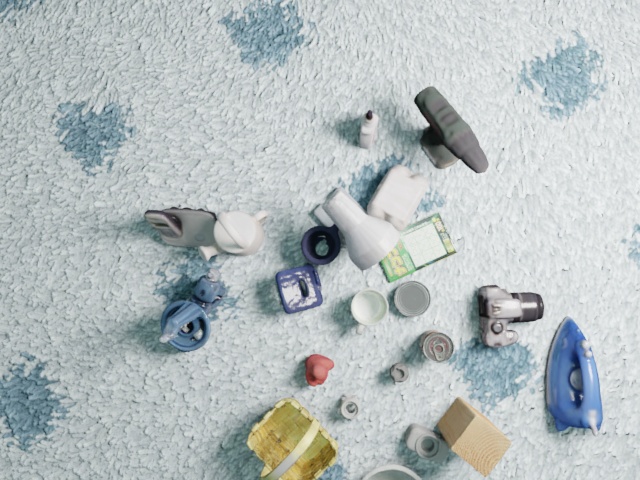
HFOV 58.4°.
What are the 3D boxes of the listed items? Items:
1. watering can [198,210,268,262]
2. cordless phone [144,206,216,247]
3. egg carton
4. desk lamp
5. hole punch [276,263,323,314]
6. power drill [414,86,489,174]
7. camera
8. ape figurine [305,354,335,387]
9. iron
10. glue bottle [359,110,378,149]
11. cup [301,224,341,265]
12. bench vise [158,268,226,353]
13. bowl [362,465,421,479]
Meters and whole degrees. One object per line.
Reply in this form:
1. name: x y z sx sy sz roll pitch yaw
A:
1. watering can: -0.197 -0.012 1.315 0.101 0.194 0.173 33 88 6
2. cordless phone: -0.319 -0.035 1.328 0.147 0.185 0.094 0 85 4
3. egg carton: 0.183 -0.101 1.363 0.107 0.069 0.150 29 87 5
4. desk lamp: 0.075 -0.031 1.291 0.118 0.213 0.203 -44 84 -1
5. hole punch: -0.047 0.113 1.347 0.101 0.091 0.109 -16 84 2
6. power drill: 0.291 -0.231 1.297 0.075 0.208 0.229 -34 84 0
7. camera: 0.439 0.172 1.309 0.136 0.101 0.143 -3 85 3
8. ape figurine: -0.003 0.303 1.328 0.078 0.092 0.076 -27 84 1
9. iron: 0.578 0.302 1.270 0.118 0.141 0.258 -2 85 3
10. glue bottle: 0.113 -0.268 1.328 0.037 0.173 0.078 13 86 5
11. cup: 0.012 0.005 1.351 0.091 0.095 0.118 39 88 6
12. bench vise: -0.302 0.159 1.294 0.121 0.220 0.207 9 86 4
13. bowl: 0.164 0.588 1.304 0.167 0.075 0.167 0 85 3
